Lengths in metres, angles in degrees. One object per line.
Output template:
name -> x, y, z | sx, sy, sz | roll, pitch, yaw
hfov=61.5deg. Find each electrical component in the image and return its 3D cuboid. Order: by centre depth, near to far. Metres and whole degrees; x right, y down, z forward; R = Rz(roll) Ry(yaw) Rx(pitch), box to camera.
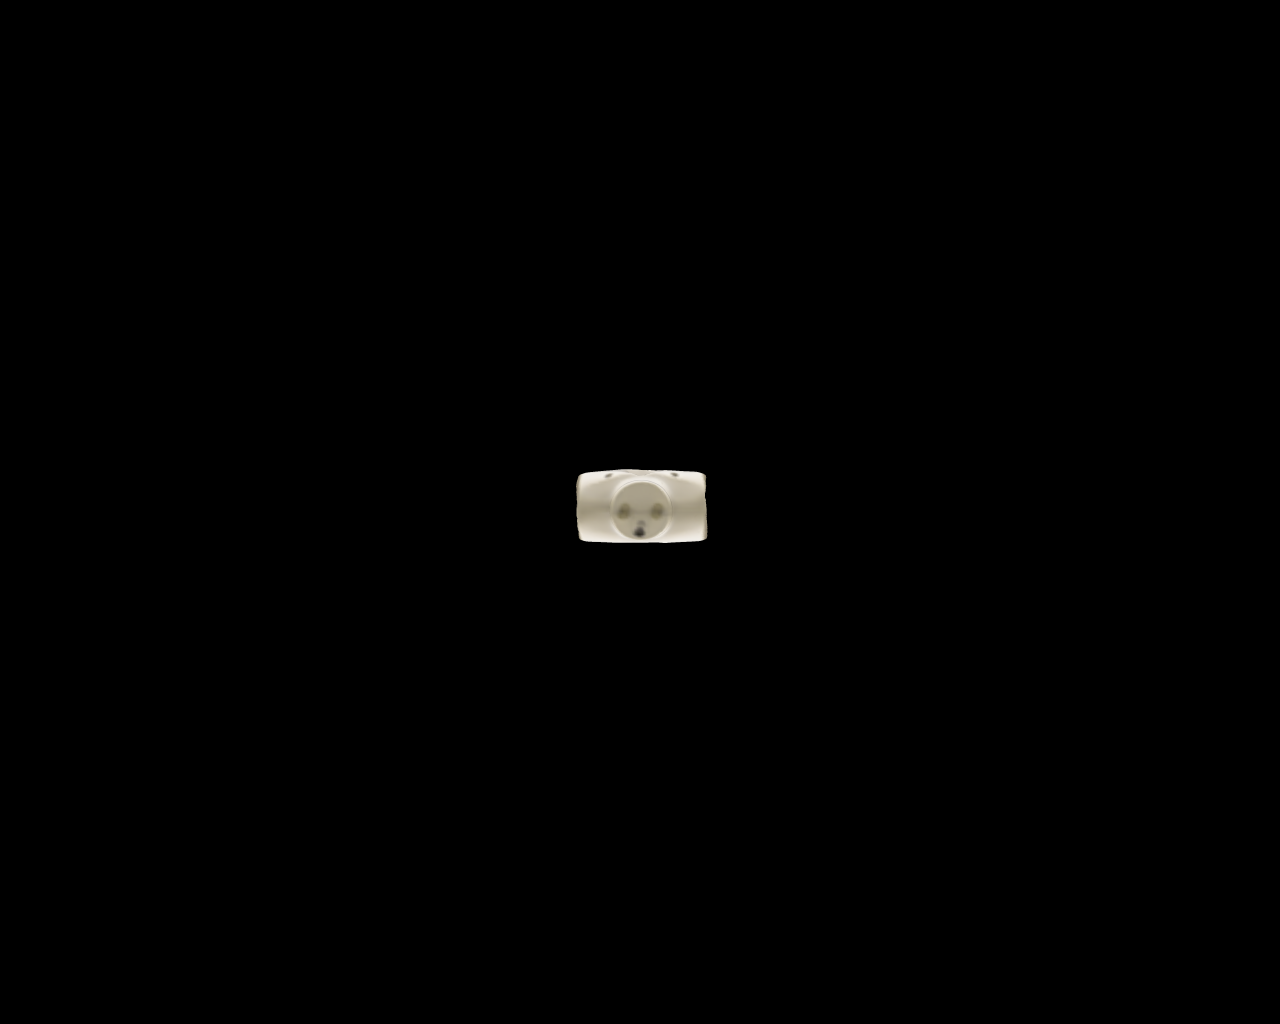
electrical component -> 0.001, -0.003, 0.650 | 0.077, 0.043, 0.079 | 0, 4, 2
